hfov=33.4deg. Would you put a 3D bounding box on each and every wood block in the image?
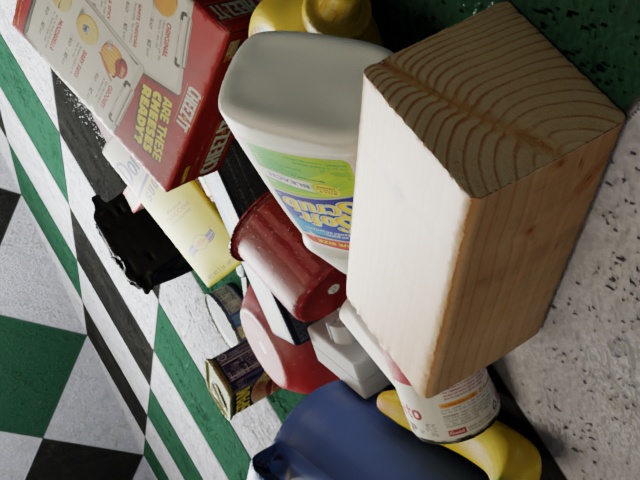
[{"bbox_3d":[0.077,-0.010,0.574,0.091,0.090,0.206,53,160,27],"label":"wood block"}]

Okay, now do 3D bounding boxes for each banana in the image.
[{"bbox_3d":[0.105,0.142,0.761,0.198,0.069,0.037,-155,80,-71],"label":"banana"}]

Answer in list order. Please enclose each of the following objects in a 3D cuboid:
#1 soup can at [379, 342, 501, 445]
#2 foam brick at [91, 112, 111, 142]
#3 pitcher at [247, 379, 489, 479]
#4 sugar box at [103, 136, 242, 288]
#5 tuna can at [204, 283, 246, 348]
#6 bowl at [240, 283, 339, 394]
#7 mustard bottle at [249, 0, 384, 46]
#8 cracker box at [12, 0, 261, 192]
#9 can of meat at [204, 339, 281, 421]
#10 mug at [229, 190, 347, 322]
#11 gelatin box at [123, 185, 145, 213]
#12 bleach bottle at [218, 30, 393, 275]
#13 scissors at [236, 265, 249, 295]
[{"bbox_3d":[0.079,0.079,0.728,0.069,0.068,0.102,27,142,60],"label":"soup can"},{"bbox_3d":[-0.199,-0.136,1.143,0.053,0.078,0.051,60,160,4],"label":"foam brick"},{"bbox_3d":[0.065,0.217,0.837,0.243,0.149,0.145,28,154,50],"label":"pitcher"},{"bbox_3d":[-0.131,-0.046,1.040,0.176,0.048,0.094,50,140,-3],"label":"sugar box"},{"bbox_3d":[-0.105,0.096,1.296,0.086,0.033,0.086,51,159,28],"label":"tuna can"},{"bbox_3d":[-0.035,0.097,1.079,0.162,0.055,0.162,52,159,28],"label":"bowl"},{"bbox_3d":[-0.005,-0.112,0.686,0.096,0.058,0.192,46,160,4],"label":"mustard bottle"},{"bbox_3d":[-0.141,-0.171,0.831,0.214,0.071,0.164,45,135,17],"label":"cracker box"},{"bbox_3d":[-0.085,0.156,1.248,0.057,0.083,0.102,54,160,22],"label":"can of meat"},{"bbox_3d":[-0.005,0.001,0.831,0.081,0.093,0.117,47,124,24],"label":"mug"},{"bbox_3d":[-0.180,-0.064,1.202,0.030,0.073,0.089,63,163,-1],"label":"gelatin box"},{"bbox_3d":[0.020,-0.032,0.680,0.103,0.068,0.250,14,159,21],"label":"bleach bottle"},{"bbox_3d":[-0.093,0.012,1.171,0.096,0.016,0.202,58,161,13],"label":"scissors"}]
